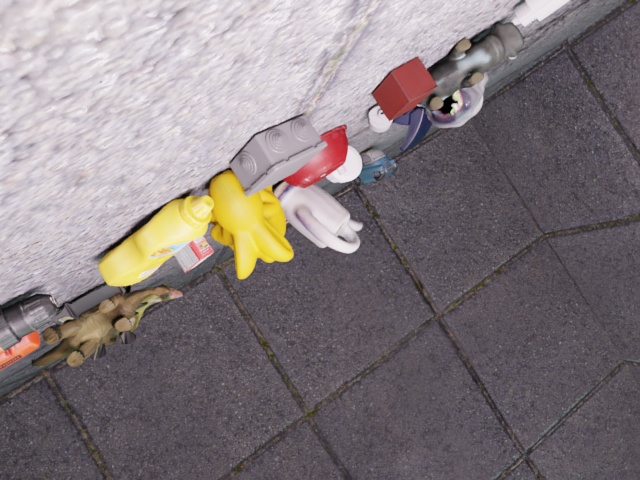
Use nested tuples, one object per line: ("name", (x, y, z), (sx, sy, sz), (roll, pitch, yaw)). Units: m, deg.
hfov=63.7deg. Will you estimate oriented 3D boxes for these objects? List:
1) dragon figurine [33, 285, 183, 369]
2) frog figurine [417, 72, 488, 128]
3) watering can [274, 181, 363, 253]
("dragon figurine", (-0.601, 0.235, 1.498), (0.411, 0.121, 0.244), (-24, -171, -4))
("frog figurine", (0.288, -0.294, 1.049), (0.161, 0.124, 0.134), (-17, 150, -44))
("watering can", (0.004, -0.060, 1.184), (0.103, 0.225, 0.350), (-50, 178, 13))
